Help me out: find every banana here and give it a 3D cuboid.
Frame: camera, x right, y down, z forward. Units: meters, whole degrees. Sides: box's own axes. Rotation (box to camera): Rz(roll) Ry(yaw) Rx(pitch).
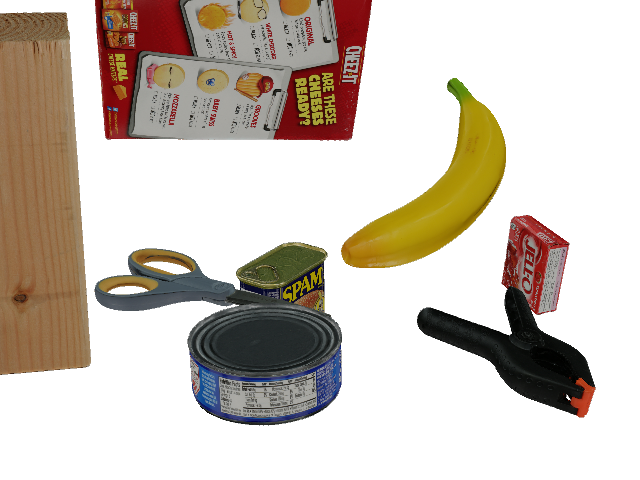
[{"bbox_3d":[0.084,-0.037,0.740,0.070,0.037,0.197,23,50,14],"label":"banana"}]

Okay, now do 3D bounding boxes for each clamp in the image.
[{"bbox_3d":[0.183,0.093,0.947,0.120,0.039,0.172,-23,43,-34],"label":"clamp"}]

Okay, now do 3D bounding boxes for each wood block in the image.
[{"bbox_3d":[-0.194,-0.029,0.657,0.090,0.206,0.090,-4,23,-13],"label":"wood block"}]

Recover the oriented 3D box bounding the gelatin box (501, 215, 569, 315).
[{"bbox_3d":[0.238,0.026,1.190,0.030,0.089,0.073,-9,31,-23],"label":"gelatin box"}]

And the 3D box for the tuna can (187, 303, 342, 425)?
[{"bbox_3d":[-0.030,0.068,0.596,0.086,0.034,0.086,-1,22,0],"label":"tuna can"}]

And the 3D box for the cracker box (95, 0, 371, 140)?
[{"bbox_3d":[-0.074,-0.163,0.878,0.213,0.072,0.164,-1,-42,-8],"label":"cracker box"}]

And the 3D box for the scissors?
[{"bbox_3d":[-0.095,0.045,0.815,0.096,0.016,0.202,-25,32,-37],"label":"scissors"}]

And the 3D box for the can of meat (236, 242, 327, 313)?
[{"bbox_3d":[-0.037,0.060,1.080,0.058,0.084,0.101,15,28,32],"label":"can of meat"}]
